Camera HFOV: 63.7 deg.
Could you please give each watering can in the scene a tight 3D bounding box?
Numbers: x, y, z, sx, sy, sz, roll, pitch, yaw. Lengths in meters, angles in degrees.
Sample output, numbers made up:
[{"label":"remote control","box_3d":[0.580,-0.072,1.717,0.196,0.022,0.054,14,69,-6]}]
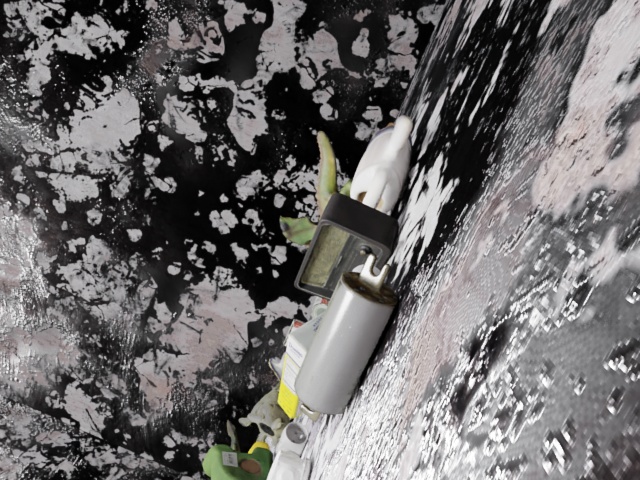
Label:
[{"label":"watering can","box_3d":[0.136,-0.155,1.042,0.339,0.104,0.230,112,-178,-48]}]

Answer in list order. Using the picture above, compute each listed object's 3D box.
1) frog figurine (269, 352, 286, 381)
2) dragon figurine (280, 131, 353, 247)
[{"label":"frog figurine","box_3d":[-0.065,0.364,1.578,0.159,0.125,0.135,-28,-27,4]},{"label":"dragon figurine","box_3d":[0.004,-0.071,1.402,0.242,0.405,0.124,-29,21,4]}]
